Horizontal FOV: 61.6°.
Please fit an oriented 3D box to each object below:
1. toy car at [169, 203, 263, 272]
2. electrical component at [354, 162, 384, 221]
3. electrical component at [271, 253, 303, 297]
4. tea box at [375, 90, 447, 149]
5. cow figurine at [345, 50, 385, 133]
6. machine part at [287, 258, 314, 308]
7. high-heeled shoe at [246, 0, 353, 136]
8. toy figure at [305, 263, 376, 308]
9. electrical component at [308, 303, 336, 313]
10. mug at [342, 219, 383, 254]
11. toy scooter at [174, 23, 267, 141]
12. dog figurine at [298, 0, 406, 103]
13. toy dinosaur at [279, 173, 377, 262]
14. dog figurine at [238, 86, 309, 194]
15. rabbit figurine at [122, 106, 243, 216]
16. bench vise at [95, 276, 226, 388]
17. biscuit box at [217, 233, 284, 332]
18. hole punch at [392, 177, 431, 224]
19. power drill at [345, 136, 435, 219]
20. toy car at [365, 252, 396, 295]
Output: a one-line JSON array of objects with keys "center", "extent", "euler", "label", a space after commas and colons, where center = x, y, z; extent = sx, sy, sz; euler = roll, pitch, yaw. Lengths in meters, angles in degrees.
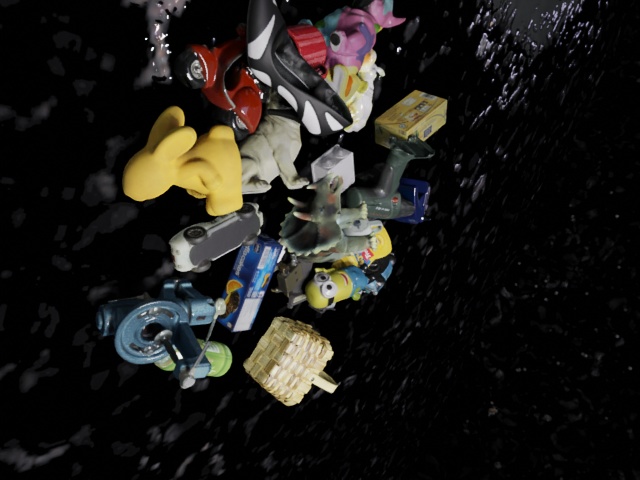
[{"center": [-0.183, -0.008, 0.978], "extent": [0.202, 0.056, 0.073], "euler": [-32, 132, -40], "label": "toy car"}, {"center": [0.134, -0.114, 1.340], "extent": [0.115, 0.058, 0.134], "euler": [-30, 137, -37], "label": "electrical component"}, {"center": [-0.078, 0.079, 1.205], "extent": [0.078, 0.045, 0.102], "euler": [-52, 149, -31], "label": "electrical component"}, {"center": [0.218, -0.283, 1.285], "extent": [0.169, 0.098, 0.068], "euler": [-40, 142, -28], "label": "tea box"}, {"center": [0.087, -0.307, 1.106], "extent": [0.098, 0.068, 0.167], "euler": [-12, 128, -57], "label": "cow figurine"}, {"center": [-0.041, 0.096, 1.279], "extent": [0.084, 0.039, 0.138], "euler": [-18, 131, -37], "label": "machine part"}, {"center": [-0.025, -0.263, 0.805], "extent": [0.248, 0.145, 0.086], "euler": [84, 17, -48], "label": "high-heeled shoe"}, {"center": [0.048, 0.110, 1.284], "extent": [0.180, 0.082, 0.089], "euler": [-13, 127, -40], "label": "toy figure"}, {"center": [0.024, 0.126, 1.384], "extent": [0.075, 0.048, 0.119], "euler": [-5, 118, -54], "label": "electrical component"}, {"center": [0.099, -0.022, 1.293], "extent": [0.110, 0.081, 0.107], "euler": [-11, 162, -3], "label": "mug"}, {"center": [-0.134, -0.252, 0.835], "extent": [0.135, 0.075, 0.183], "euler": [-56, 144, -13], "label": "toy scooter"}, {"center": [0.067, -0.367, 0.998], "extent": [0.219, 0.109, 0.191], "euler": [-38, 141, -36], "label": "dog figurine"}, {"center": [-0.004, -0.007, 1.125], "extent": [0.192, 0.131, 0.404], "euler": [-4, 167, -13], "label": "toy dinosaur"}, {"center": [-0.105, -0.180, 0.940], "extent": [0.172, 0.121, 0.190], "euler": [-9, 93, -20], "label": "dog figurine"}, {"center": [-0.209, -0.108, 0.808], "extent": [0.173, 0.122, 0.162], "euler": [-13, 136, -26], "label": "rabbit figurine"}, {"center": [-0.235, 0.153, 0.876], "extent": [0.223, 0.241, 0.128], "euler": [12, 109, -41], "label": "bench vise"}, {"center": [-0.146, 0.084, 1.094], "extent": [0.059, 0.063, 0.202], "euler": [6, 110, -55], "label": "biscuit box"}, {"center": [0.217, -0.103, 1.404], "extent": [0.092, 0.142, 0.115], "euler": [-8, 108, -54], "label": "hole punch"}, {"center": [0.175, -0.135, 1.232], "extent": [0.232, 0.086, 0.207], "euler": [-5, 140, -38], "label": "power drill"}, {"center": [0.133, 0.085, 1.471], "extent": [0.162, 0.109, 0.103], "euler": [-49, 172, -40], "label": "toy car"}]
